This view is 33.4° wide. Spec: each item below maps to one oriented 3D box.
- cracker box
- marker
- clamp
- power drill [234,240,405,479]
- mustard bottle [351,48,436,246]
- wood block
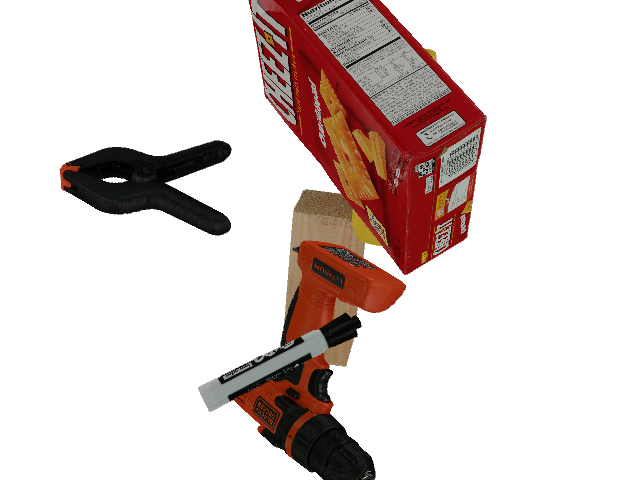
[{"bbox_3d":[0.029,-0.101,0.810,0.072,0.214,0.164,-31,-26,-14],"label":"cracker box"},{"bbox_3d":[-0.026,0.082,0.736,0.121,0.020,0.020,-26,5,-10],"label":"marker"},{"bbox_3d":[-0.164,-0.064,1.048,0.171,0.039,0.120,11,41,-3],"label":"clamp"},{"bbox_3d":[0.006,0.108,0.947,0.057,0.188,0.185,10,17,-47],"label":"power drill"},{"bbox_3d":[0.087,-0.088,1.015,0.096,0.192,0.058,2,28,-9],"label":"mustard bottle"},{"bbox_3d":[0.006,0.048,1.399,0.090,0.206,0.090,8,23,6],"label":"wood block"}]
